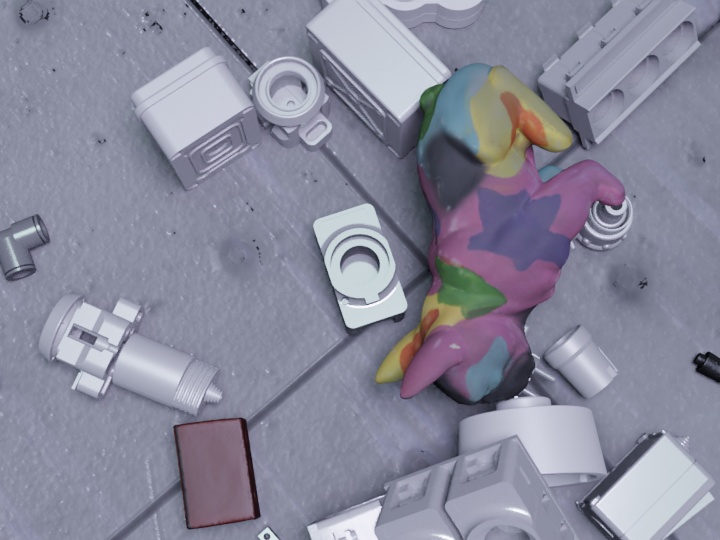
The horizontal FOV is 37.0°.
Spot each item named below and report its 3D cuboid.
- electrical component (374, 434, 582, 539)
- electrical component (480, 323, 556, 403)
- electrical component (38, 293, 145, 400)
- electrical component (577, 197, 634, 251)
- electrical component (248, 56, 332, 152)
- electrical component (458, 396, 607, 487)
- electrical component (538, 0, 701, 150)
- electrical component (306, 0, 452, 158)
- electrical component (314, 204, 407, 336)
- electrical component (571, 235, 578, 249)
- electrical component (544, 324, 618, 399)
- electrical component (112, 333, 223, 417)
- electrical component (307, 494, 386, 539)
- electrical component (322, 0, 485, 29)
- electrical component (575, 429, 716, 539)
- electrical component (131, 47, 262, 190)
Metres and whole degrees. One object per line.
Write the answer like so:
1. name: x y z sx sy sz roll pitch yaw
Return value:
1. electrical component: 0.102 0.218 0.738 0.105 0.060 0.186 -25 107 23
2. electrical component: 0.113 0.074 0.831 0.077 0.047 0.065 30 80 6
3. electrical component: -0.210 0.053 0.831 0.057 0.058 0.078 24 80 2
4. electrical component: 0.194 -0.044 0.846 0.048 0.062 0.048 0 79 0
5. electrical component: -0.057 -0.138 0.868 0.058 0.057 0.078 -42 82 -8
6. electrical component: 0.124 0.126 0.792 0.108 0.108 0.060 -4 73 -1
7. electrical component: 0.207 -0.168 0.867 0.121 0.078 0.063 -44 53 -8
8. electrical component: 0.015 -0.154 0.845 0.056 0.108 0.108 -43 82 -5
9. electrical component: 0.000 0.000 0.841 0.050 0.055 0.089 -18 79 -3
10. electrical component: 0.143 -0.047 0.858 0.040 0.040 0.078 -23 80 -4
11. electrical component: 0.172 0.072 0.835 0.040 0.040 0.046 -41 86 -7
12. electrical component: -0.145 0.083 0.831 0.081 0.043 0.043 21 80 4
13. electrical component: 0.019 0.243 0.775 0.062 0.089 0.150 -20 79 -4
14. electrical component: 0.037 -0.235 0.878 0.138 0.073 0.052 -1 79 0
15. electrical component: 0.220 0.165 0.805 0.096 0.061 0.061 -43 81 -7
16. electrical component: -0.125 -0.116 0.835 0.078 0.113 0.057 -34 84 -6
